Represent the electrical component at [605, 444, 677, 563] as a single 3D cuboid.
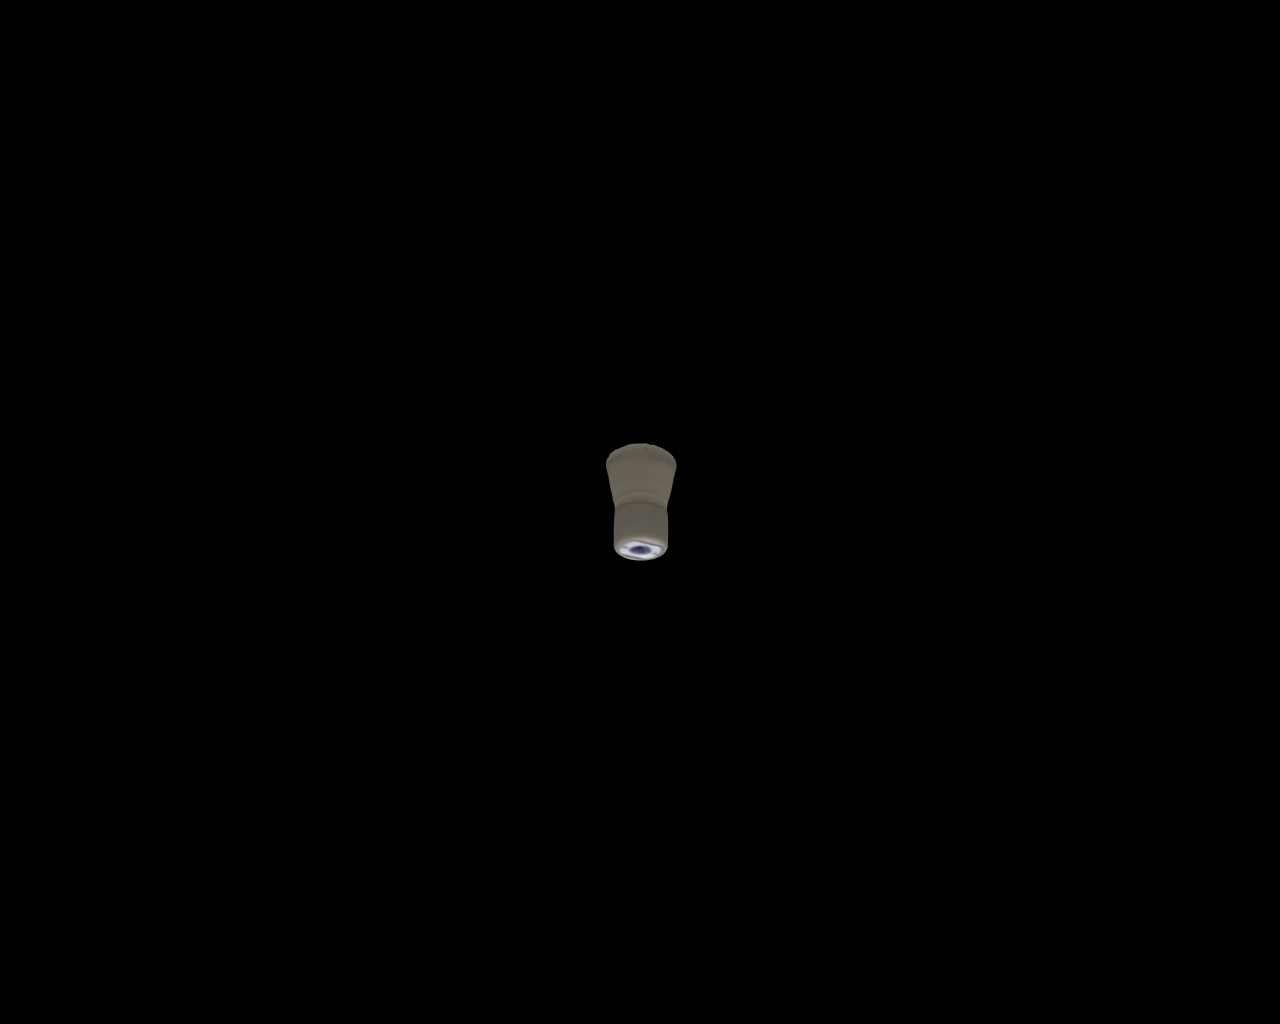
[{"bbox_3d":[0.001,-0.003,0.650,0.044,0.065,0.044,0,-29,0],"label":"electrical component"}]
